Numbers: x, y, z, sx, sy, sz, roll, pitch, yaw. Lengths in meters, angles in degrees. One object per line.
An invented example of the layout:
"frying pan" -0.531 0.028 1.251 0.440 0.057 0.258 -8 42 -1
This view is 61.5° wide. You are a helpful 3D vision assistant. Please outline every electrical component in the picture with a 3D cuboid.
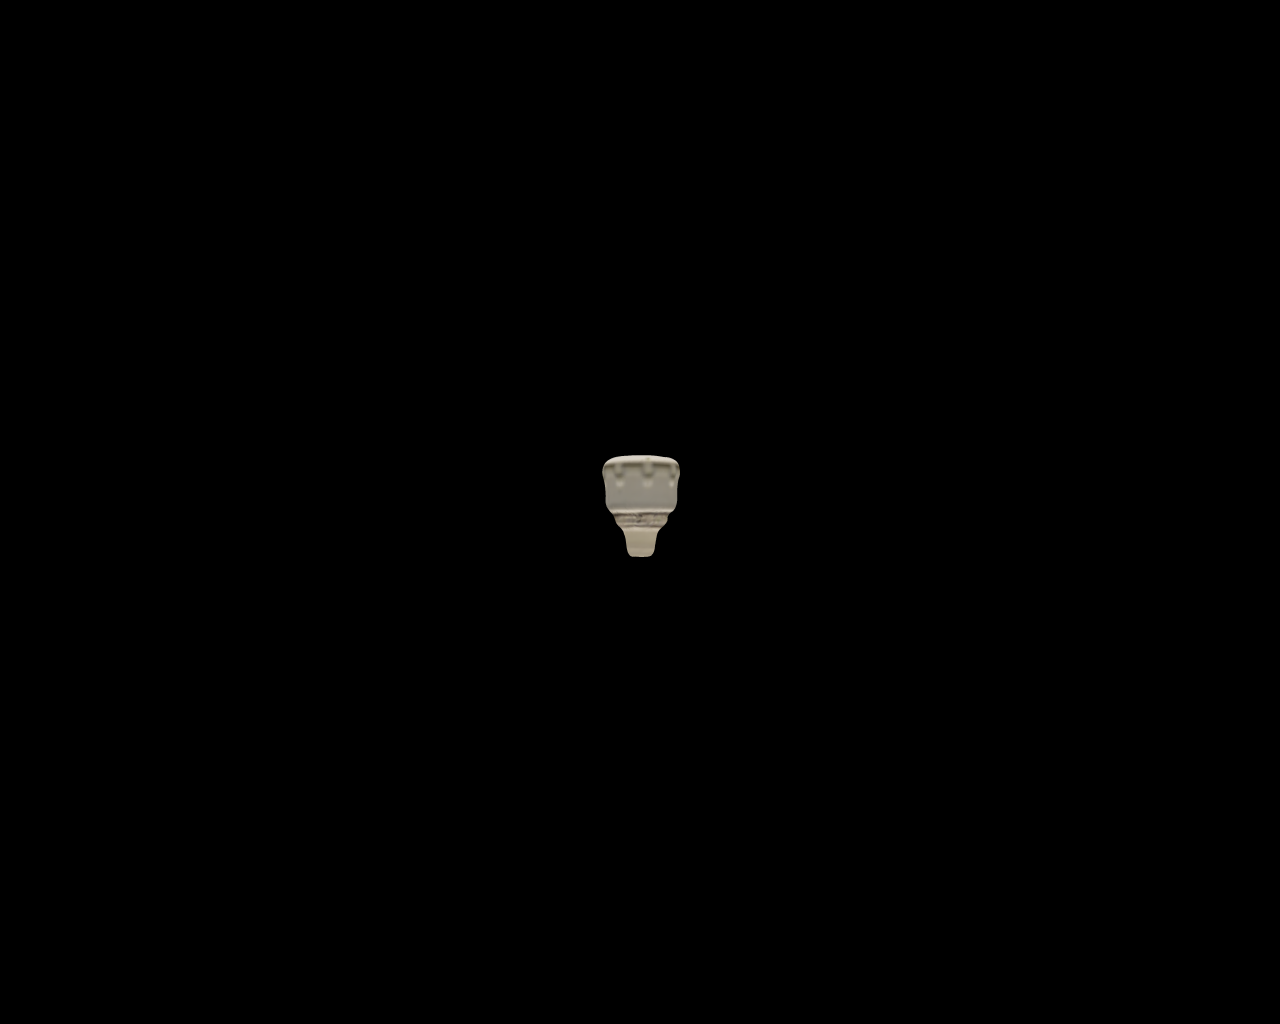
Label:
"electrical component" 0.001 -0.003 0.650 0.048 0.062 0.048 0 -4 0
